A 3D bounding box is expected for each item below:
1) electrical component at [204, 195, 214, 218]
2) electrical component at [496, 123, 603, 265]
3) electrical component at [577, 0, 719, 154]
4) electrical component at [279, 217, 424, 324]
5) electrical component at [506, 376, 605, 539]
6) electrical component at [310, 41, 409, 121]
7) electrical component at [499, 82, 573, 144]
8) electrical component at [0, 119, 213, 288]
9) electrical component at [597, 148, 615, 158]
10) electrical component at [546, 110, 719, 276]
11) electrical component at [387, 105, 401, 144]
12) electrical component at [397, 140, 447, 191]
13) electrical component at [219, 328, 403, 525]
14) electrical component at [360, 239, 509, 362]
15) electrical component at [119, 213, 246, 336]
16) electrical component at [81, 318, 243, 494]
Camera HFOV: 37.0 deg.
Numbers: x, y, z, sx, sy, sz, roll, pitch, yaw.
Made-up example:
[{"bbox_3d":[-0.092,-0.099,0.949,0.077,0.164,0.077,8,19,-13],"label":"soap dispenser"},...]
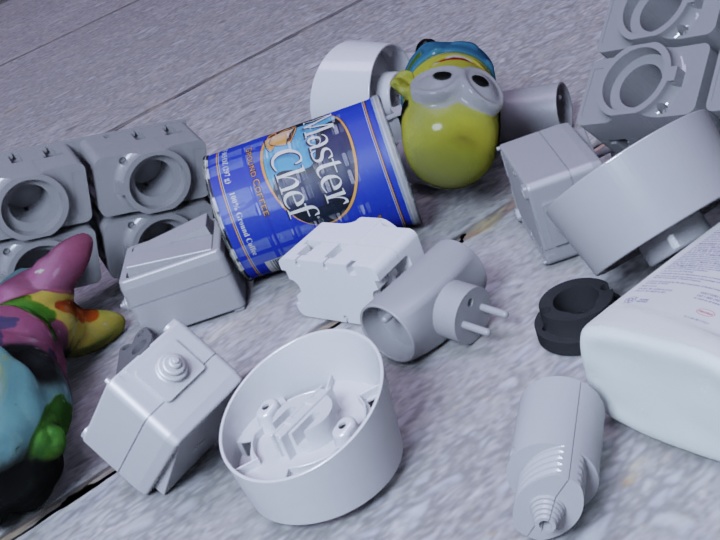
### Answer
[{"bbox_3d":[-0.109,-0.061,0.926,0.055,0.047,0.055,-16,28,9],"label":"electrical component"},{"bbox_3d":[0.138,-0.051,0.722,0.061,0.061,0.096,-19,27,3],"label":"electrical component"},{"bbox_3d":[0.232,-0.134,0.665,0.186,0.060,0.105,1,69,50],"label":"electrical component"},{"bbox_3d":[0.000,0.000,0.737,0.089,0.050,0.056,6,38,42],"label":"electrical component"},{"bbox_3d":[0.093,0.092,0.513,0.043,0.043,0.081,-9,29,22],"label":"electrical component"},{"bbox_3d":[0.007,-0.157,0.970,0.064,0.099,0.099,4,36,29],"label":"electrical component"},{"bbox_3d":[0.130,-0.127,0.886,0.081,0.043,0.043,-5,31,29],"label":"electrical component"},{"bbox_3d":[-0.214,-0.046,0.855,0.186,0.105,0.060,-14,31,-23],"label":"electrical component"},{"bbox_3d":[0.203,-0.093,0.770,0.077,0.047,0.066,-26,28,-11],"label":"electrical component"},{"bbox_3d":[0.170,-0.037,0.623,0.108,0.060,0.108,-30,-9,-6],"label":"electrical component"},{"bbox_3d":[0.061,-0.120,0.925,0.081,0.042,0.063,-24,31,-4],"label":"electrical component"},{"bbox_3d":[0.056,-0.086,0.869,0.040,0.040,0.046,-35,36,-25],"label":"electrical component"},{"bbox_3d":[-0.026,0.086,0.582,0.099,0.064,0.099,-16,27,9],"label":"electrical component"},{"bbox_3d":[0.054,0.023,0.666,0.079,0.043,0.077,18,45,39],"label":"electrical component"},{"bbox_3d":[-0.140,0.005,0.813,0.096,0.061,0.061,-19,27,4],"label":"electrical component"},{"bbox_3d":[-0.111,0.080,0.620,0.061,0.061,0.096,-45,-6,-39],"label":"electrical component"}]
